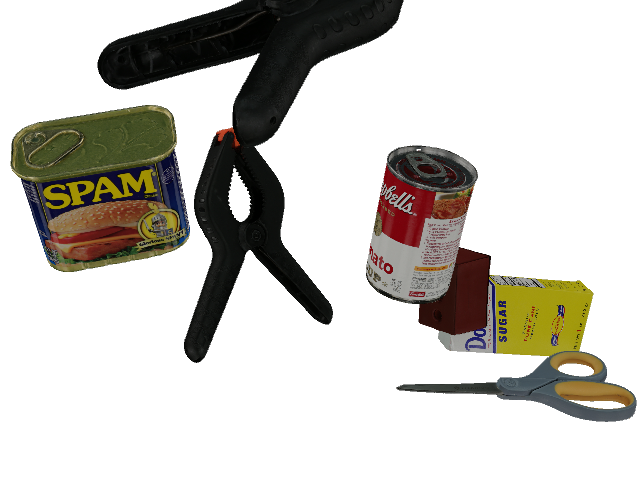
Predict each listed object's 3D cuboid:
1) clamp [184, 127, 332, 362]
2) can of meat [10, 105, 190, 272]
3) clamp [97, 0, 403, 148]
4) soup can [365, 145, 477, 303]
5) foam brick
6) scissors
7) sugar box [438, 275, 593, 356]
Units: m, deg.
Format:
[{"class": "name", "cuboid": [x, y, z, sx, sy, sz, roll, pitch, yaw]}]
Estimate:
[{"class": "clamp", "cuboid": [-0.061, 0.000, 0.996, 0.164, 0.210, 0.036, -4, 0, -39]}, {"class": "can of meat", "cuboid": [-0.137, -0.032, 0.685, 0.102, 0.084, 0.057, -10, 43, -6]}, {"class": "clamp", "cuboid": [-0.013, -0.102, 0.527, 0.171, 0.039, 0.120, -32, 48, -20]}, {"class": "soup can", "cuboid": [0.075, -0.012, 0.808, 0.068, 0.102, 0.068, 7, 31, -4]}, {"class": "foam brick", "cuboid": [0.136, 0.051, 1.088, 0.051, 0.078, 0.053, -13, 20, -39]}, {"class": "scissors", "cuboid": [0.168, 0.117, 0.918, 0.202, 0.016, 0.096, 9, 28, 4]}, {"class": "sugar box", "cuboid": [0.241, 0.093, 1.319, 0.176, 0.093, 0.048, 3, 18, -16]}]
